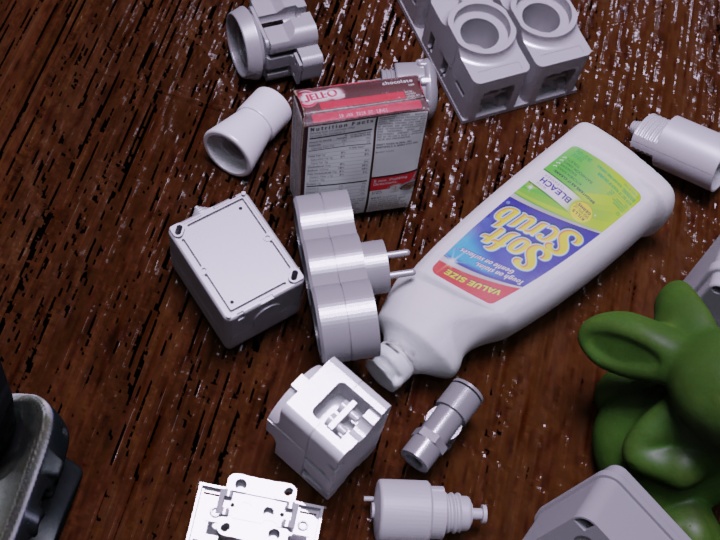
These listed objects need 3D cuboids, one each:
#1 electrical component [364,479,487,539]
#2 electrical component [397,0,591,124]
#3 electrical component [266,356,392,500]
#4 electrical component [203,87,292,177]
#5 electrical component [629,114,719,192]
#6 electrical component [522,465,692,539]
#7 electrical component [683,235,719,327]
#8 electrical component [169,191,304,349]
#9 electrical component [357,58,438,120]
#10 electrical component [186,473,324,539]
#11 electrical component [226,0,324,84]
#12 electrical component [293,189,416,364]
[{"bbox_3d":[0.042,0.155,0.691,0.078,0.040,0.040,3,62,-6],"label":"electrical component"},{"bbox_3d":[0.099,-0.223,0.885,0.105,0.060,0.186,-17,66,-15],"label":"electrical component"},{"bbox_3d":[-0.022,0.099,0.684,0.056,0.089,0.050,40,65,13],"label":"electrical component"},{"bbox_3d":[-0.082,-0.107,0.813,0.044,0.044,0.065,32,58,9],"label":"electrical component"},{"bbox_3d":[0.250,-0.098,0.846,0.081,0.043,0.043,30,62,27],"label":"electrical component"},{"bbox_3d":[0.160,0.185,0.655,0.113,0.078,0.057,47,43,4],"label":"electrical component"},{"bbox_3d":[0.263,0.028,0.745,0.078,0.113,0.057,27,60,7],"label":"electrical component"},{"bbox_3d":[-0.089,-0.003,0.745,0.062,0.061,0.096,-28,70,-20],"label":"electrical component"},{"bbox_3d":[0.029,-0.141,0.843,0.062,0.048,0.048,-3,63,-2],"label":"electrical component"},{"bbox_3d":[-0.064,0.155,0.664,0.081,0.063,0.042,11,61,-1],"label":"electrical component"},{"bbox_3d":[-0.070,-0.181,0.844,0.057,0.058,0.078,-16,66,-18],"label":"electrical component"},{"bbox_3d":[0.000,0.000,0.731,0.074,0.052,0.138,-8,48,-6],"label":"electrical component"}]
